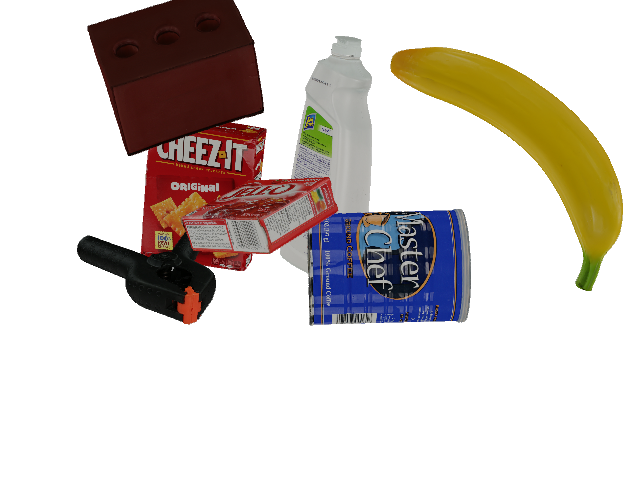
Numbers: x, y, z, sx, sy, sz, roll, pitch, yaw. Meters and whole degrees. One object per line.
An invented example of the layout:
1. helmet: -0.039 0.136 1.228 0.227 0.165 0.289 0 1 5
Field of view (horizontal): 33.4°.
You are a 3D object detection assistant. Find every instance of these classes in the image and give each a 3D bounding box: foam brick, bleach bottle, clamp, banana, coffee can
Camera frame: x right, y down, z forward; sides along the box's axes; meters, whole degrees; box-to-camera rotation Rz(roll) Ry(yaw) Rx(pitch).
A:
1. foam brick: -0.076 -0.090 0.561 0.078 0.053 0.051 -20 -35 -9
2. bleach bottle: 0.017 -0.089 1.139 0.067 0.251 0.103 -8 25 -41
3. clamp: -0.136 0.027 0.972 0.120 0.039 0.172 -15 30 -31
4. banana: 0.128 -0.063 0.672 0.070 0.198 0.037 -41 -11 10
5. coffee can: 0.059 0.024 0.963 0.140 0.103 0.103 -2 0 0

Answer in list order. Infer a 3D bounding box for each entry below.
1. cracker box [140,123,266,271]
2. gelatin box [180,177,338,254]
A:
1. cracker box: -0.177 -0.071 1.596 0.164 0.214 0.072 10 20 6
2. gelatin box: -0.044 -0.019 0.760 0.089 0.030 0.073 2 26 46
